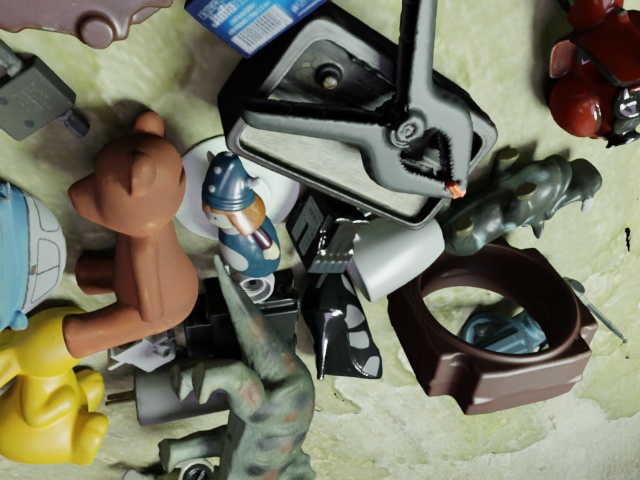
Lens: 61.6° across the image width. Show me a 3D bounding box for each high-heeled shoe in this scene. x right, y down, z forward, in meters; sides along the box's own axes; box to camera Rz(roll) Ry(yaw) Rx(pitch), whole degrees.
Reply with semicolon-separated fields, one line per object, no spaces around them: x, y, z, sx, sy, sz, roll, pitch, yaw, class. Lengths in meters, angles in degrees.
0.037;0.110;0.715;0.086;0.145;0.248;3;171;20;high-heeled shoe

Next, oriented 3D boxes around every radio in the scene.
0.039;-0.105;0.474;0.229;0.073;0.131;19;124;-34;radio

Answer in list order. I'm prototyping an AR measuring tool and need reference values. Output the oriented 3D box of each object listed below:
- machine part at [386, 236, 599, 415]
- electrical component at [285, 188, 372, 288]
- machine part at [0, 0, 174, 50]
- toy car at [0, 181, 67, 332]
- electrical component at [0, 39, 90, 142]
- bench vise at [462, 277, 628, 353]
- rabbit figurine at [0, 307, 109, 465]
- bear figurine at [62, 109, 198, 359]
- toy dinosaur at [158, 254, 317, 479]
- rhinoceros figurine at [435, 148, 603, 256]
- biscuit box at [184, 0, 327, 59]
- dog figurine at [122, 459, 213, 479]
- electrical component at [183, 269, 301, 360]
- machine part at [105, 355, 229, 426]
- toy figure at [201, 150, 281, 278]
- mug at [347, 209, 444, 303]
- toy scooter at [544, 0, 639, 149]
0.195;0.089;0.630;0.201;0.201;0.087;-9;133;-11;machine part
-0.001;-0.002;0.561;0.048;0.075;0.119;4;134;-33;electrical component
-0.161;-0.204;0.316;0.179;0.056;0.179;-10;134;-10;machine part
-0.277;0.010;0.463;0.103;0.109;0.161;-5;127;-48;toy car
-0.227;-0.106;0.412;0.063;0.021;0.093;-30;137;10;electrical component
0.266;0.143;0.756;0.240;0.129;0.223;-13;158;-34;bench vise
-0.304;0.143;0.586;0.162;0.122;0.173;15;112;-20;rabbit figurine
-0.173;-0.004;0.464;0.132;0.120;0.195;-9;133;-7;bear figurine
-0.071;0.203;0.611;0.192;0.131;0.404;1;120;-34;toy dinosaur
0.222;-0.039;0.607;0.190;0.073;0.112;-26;135;6;rhinoceros figurine
0.000;-0.191;0.325;0.203;0.063;0.059;-18;144;41;biscuit box
-0.243;0.433;0.898;0.172;0.121;0.190;-2;148;-15;dog figurine
-0.093;0.098;0.638;0.134;0.058;0.114;-8;133;-14;electrical component
-0.146;0.184;0.687;0.243;0.079;0.079;-6;135;-13;machine part
-0.071;-0.018;0.487;0.064;0.058;0.154;3;149;12;toy figure
0.078;0.000;0.598;0.107;0.081;0.109;-26;120;-8;mug
0.257;-0.146;0.471;0.075;0.135;0.183;-25;138;2;toy scooter
